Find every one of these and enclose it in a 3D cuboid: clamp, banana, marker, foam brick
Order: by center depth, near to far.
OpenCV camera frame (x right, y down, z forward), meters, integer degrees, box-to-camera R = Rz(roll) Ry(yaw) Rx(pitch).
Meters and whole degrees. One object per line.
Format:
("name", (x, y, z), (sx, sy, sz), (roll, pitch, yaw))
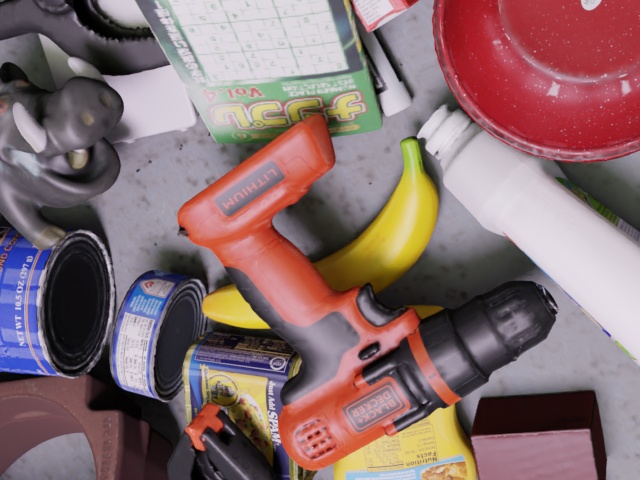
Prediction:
("clamp", (-0.158, -0.146, 0.631), (0.210, 0.036, 0.165), (27, 124, 2))
("marker", (0.021, -0.132, 0.645), (0.020, 0.020, 0.121), (-24, 101, 24))
("foam brick", (0.141, 0.134, 0.688), (0.078, 0.053, 0.051), (-7, 107, 20))
("banana", (0.010, 0.013, 0.694), (0.198, 0.037, 0.069), (-38, 91, 25))
("clamp", (-0.050, 0.187, 0.722), (0.120, 0.039, 0.171), (8, 128, 16))

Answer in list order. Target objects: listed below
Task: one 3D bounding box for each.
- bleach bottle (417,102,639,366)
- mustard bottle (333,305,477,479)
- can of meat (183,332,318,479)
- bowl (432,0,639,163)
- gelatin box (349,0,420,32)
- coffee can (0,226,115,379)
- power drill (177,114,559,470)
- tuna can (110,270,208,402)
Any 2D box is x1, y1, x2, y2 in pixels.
("bleach bottle", (0.161, 0.011, 0.622), (0.251, 0.102, 0.068), (42, 102, 8))
("mustard bottle", (0.055, 0.142, 0.715), (0.096, 0.058, 0.191), (-10, 107, 4))
("can of meat", (-0.045, 0.116, 0.739), (0.084, 0.057, 0.102), (5, 111, 18))
("bowl", (0.139, -0.123, 0.560), (0.162, 0.055, 0.162), (0, 88, 9))
("gelatin box", (0.030, -0.160, 0.594), (0.030, 0.089, 0.073), (-28, 99, 27))
("coffee can", (-0.229, 0.040, 0.743), (0.140, 0.102, 0.103), (3, 110, 16))
("power drill", (0.020, 0.023, 0.625), (0.184, 0.057, 0.187), (-32, 92, 14))
("tuna can", (-0.108, 0.064, 0.724), (0.034, 0.086, 0.086), (12, 113, 15))
